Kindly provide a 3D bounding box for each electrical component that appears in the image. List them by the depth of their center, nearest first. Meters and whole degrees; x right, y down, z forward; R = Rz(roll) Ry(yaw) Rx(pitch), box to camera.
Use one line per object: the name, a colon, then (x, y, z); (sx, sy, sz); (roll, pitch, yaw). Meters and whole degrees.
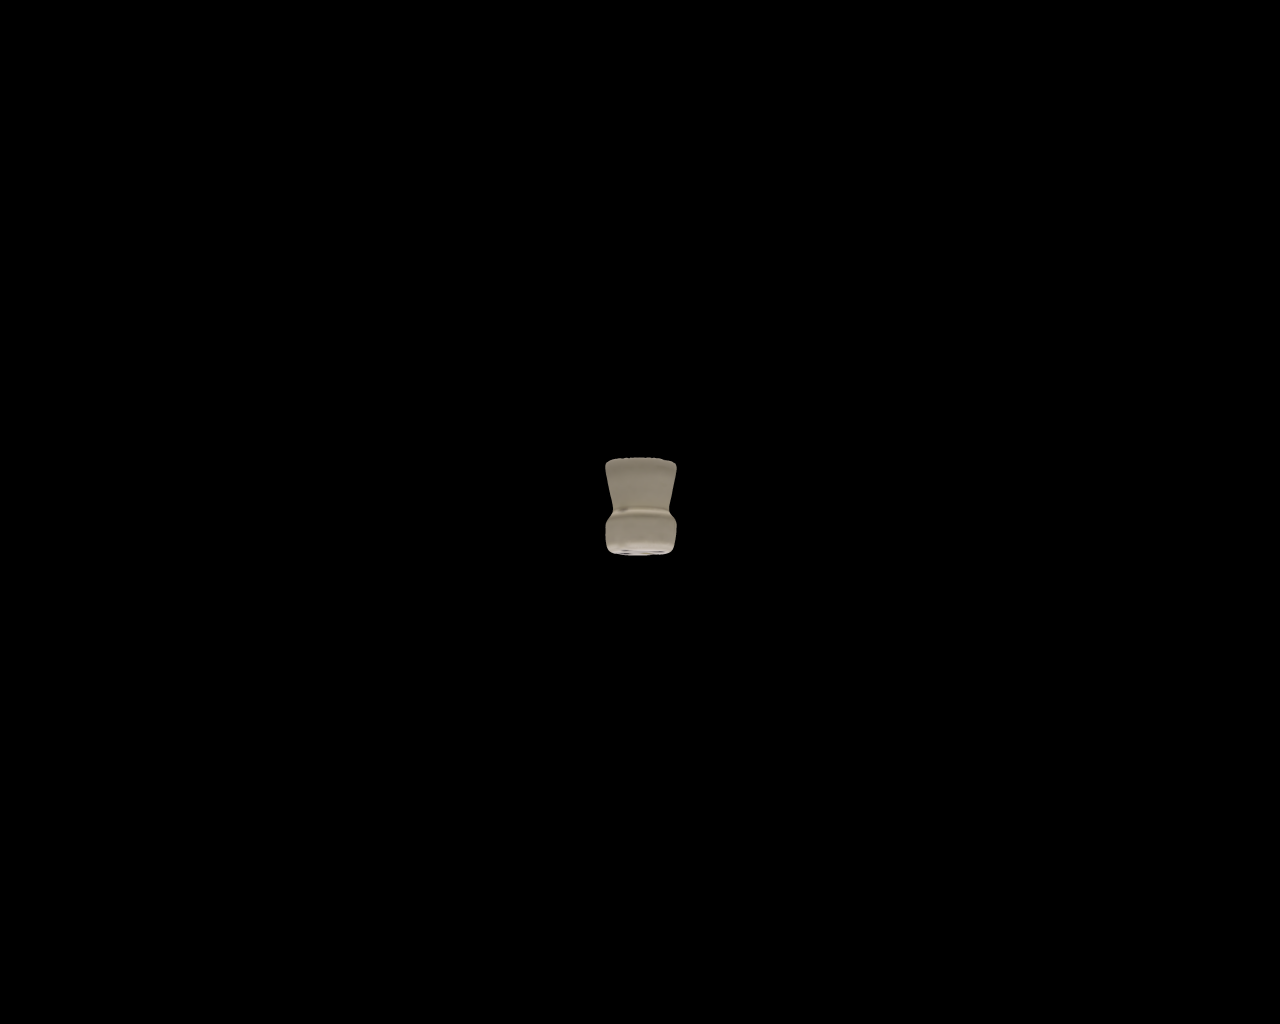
electrical component: (0.001, -0.003, 0.650); (0.045, 0.055, 0.045); (0, -9, 0)
